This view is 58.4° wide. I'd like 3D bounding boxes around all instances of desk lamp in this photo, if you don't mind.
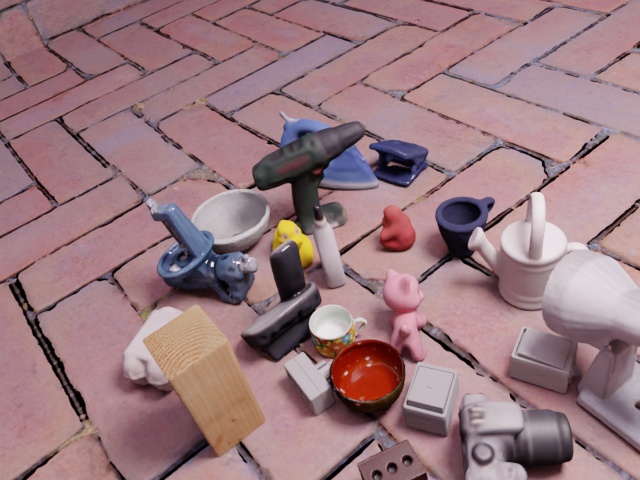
[{"bbox_3d":[0.392,0.136,0.738,0.118,0.214,0.202,-32,45,-18],"label":"desk lamp"}]

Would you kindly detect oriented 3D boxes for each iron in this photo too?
[{"bbox_3d":[0.013,-0.203,1.264,0.257,0.142,0.119,19,52,32],"label":"iron"}]

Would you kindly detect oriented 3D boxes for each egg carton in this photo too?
[{"bbox_3d":[-0.262,0.182,0.976,0.107,0.069,0.150,7,46,22],"label":"egg carton"}]

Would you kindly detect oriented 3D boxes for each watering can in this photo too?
[{"bbox_3d":[0.327,0.013,0.903,0.173,0.194,0.100,-13,42,2],"label":"watering can"}]

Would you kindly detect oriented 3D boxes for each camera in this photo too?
[{"bbox_3d":[0.248,0.262,0.726,0.136,0.101,0.143,-5,43,10],"label":"camera"}]

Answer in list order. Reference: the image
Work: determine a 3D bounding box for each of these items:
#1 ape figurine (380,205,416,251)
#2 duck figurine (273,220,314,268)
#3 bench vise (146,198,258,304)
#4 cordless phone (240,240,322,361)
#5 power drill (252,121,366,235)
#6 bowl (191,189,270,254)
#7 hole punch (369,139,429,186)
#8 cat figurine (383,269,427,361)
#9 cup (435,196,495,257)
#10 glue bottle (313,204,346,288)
[{"bbox_3d":[0.141,-0.029,1.077,0.078,0.092,0.076,-34,45,-21],"label":"ape figurine"},{"bbox_3d":[-0.059,-0.002,1.108,0.077,0.086,0.104,-28,44,-15],"label":"duck figurine"},{"bbox_3d":[-0.215,0.009,1.038,0.207,0.220,0.121,-7,42,9],"label":"bench vise"},{"bbox_3d":[-0.074,0.091,0.936,0.148,0.185,0.093,-39,47,-25],"label":"cordless phone"},{"bbox_3d":[-0.009,-0.118,1.127,0.229,0.209,0.075,-16,42,-2],"label":"power drill"},{"bbox_3d":[-0.176,-0.026,1.174,0.167,0.075,0.167,-8,42,7],"label":"bowl"},{"bbox_3d":[0.171,-0.186,1.240,0.108,0.091,0.101,22,53,34],"label":"hole punch"},{"bbox_3d":[0.133,0.110,0.910,0.067,0.118,0.128,-4,43,11],"label":"cat figurine"},{"bbox_3d":[0.266,-0.023,1.034,0.118,0.095,0.091,-28,44,-15],"label":"cup"},{"bbox_3d":[0.009,0.004,1.017,0.037,0.173,0.078,-18,42,-4],"label":"glue bottle"}]
